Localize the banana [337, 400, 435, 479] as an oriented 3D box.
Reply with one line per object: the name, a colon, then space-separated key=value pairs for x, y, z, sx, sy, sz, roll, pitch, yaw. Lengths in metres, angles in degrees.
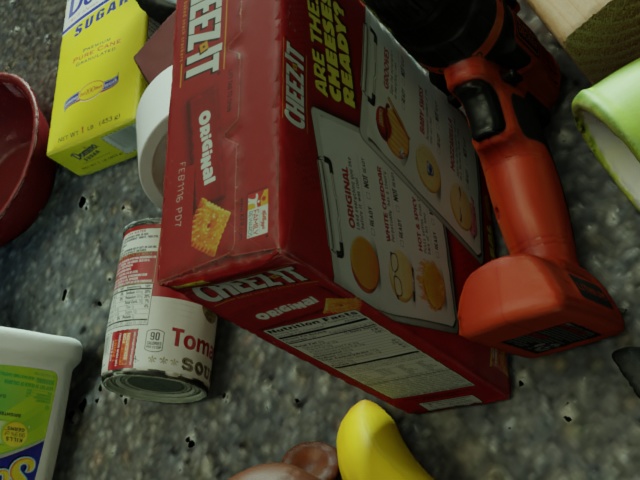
banana: x=0.055 y=0.126 z=0.504 sx=0.198 sy=0.069 sz=0.037 roll=24 pitch=111 yaw=51

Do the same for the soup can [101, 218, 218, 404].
soup can: x=-0.098 y=0.045 z=0.673 sx=0.069 sy=0.068 sz=0.102 roll=-11 pitch=63 yaw=33

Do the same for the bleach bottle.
bleach bottle: x=-0.221 y=0.184 z=0.691 sx=0.068 sy=0.102 sz=0.251 roll=-23 pitch=59 yaw=59

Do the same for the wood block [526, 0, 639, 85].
wood block: x=0.136 y=-0.177 z=0.592 sx=0.090 sy=0.090 sz=0.206 roll=-39 pitch=51 yaw=16

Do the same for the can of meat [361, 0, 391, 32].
can of meat: x=0.036 y=-0.165 z=0.656 sx=0.057 sy=0.102 sz=0.084 roll=3 pitch=62 yaw=-1

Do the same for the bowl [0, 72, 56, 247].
bowl: x=-0.262 y=-0.050 z=0.851 sx=0.162 sy=0.055 sz=0.162 roll=-17 pitch=59 yaw=30

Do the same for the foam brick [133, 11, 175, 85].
foam brick: x=-0.078 y=-0.112 z=0.729 sx=0.051 sy=0.078 sz=0.053 roll=-45 pitch=49 yaw=12

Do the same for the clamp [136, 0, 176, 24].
clamp: x=-0.115 y=-0.212 z=0.796 sx=0.171 sy=0.039 sz=0.120 roll=30 pitch=66 yaw=8

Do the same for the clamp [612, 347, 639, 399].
clamp: x=0.178 y=0.150 z=0.436 sx=0.210 sy=0.036 sz=0.164 roll=23 pitch=85 yaw=45

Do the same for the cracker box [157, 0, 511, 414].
cracker box: x=0.015 y=-0.021 z=0.523 sx=0.072 sy=0.213 sz=0.164 roll=-17 pitch=59 yaw=29

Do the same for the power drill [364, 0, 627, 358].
power drill: x=0.084 y=-0.044 z=0.517 sx=0.057 sy=0.184 sz=0.187 roll=-20 pitch=67 yaw=29

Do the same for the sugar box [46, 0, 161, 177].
sugar box: x=-0.157 y=-0.144 z=0.825 sx=0.093 sy=0.048 sz=0.176 roll=-17 pitch=60 yaw=28
